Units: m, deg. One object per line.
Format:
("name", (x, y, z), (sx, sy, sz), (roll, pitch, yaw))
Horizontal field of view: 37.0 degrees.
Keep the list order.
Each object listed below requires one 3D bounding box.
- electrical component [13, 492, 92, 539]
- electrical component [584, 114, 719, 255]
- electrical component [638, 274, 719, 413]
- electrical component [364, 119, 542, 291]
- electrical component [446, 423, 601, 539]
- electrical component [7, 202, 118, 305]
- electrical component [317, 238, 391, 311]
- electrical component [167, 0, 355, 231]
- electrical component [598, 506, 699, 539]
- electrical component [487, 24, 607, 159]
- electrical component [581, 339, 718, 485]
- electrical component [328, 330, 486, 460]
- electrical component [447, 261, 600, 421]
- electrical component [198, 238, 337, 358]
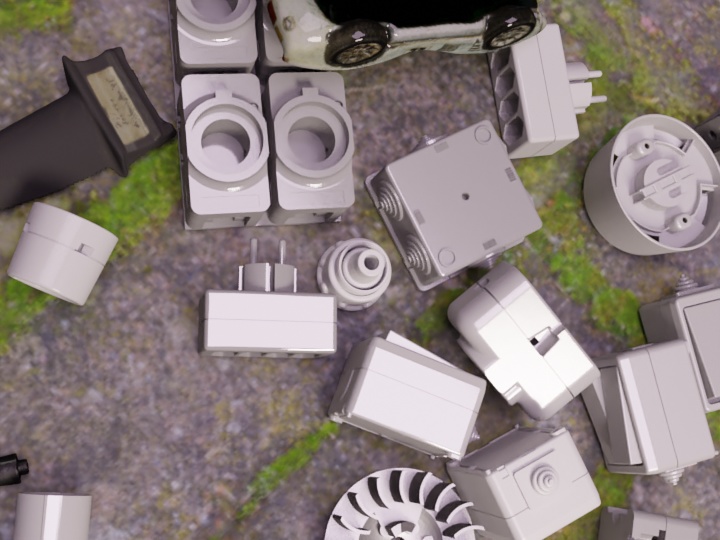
("electrical component", (-0.184, 0.174, 0.637), (0.043, 0.043, 0.081), (5, 80, -13))
("electrical component", (0.209, -0.058, 0.759), (0.099, 0.064, 0.099), (2, 80, -13))
("electrical component", (0.243, 0.048, 0.752), (0.062, 0.061, 0.096), (-12, 84, -15))
("electrical component", (0.064, -0.045, 0.730), (0.100, 0.048, 0.099), (-26, 88, -16))
("electrical component", (0.107, 0.140, 0.685), (0.062, 0.096, 0.061), (-26, 90, -15))
("electrical component", (-0.184, -0.009, 0.662), (0.055, 0.055, 0.047), (24, 80, -9))
("electrical component", (0.000, 0.000, 0.700), (0.048, 0.062, 0.048), (2, 81, -13))
("electrical component", (-0.067, -0.125, 0.706), (0.105, 0.060, 0.186), (-4, 82, -14))
("electrical component", (0.193, 0.208, 0.719), (0.056, 0.050, 0.089), (12, 78, -11))
("electrical component", (0.139, -0.127, 0.763), (0.076, 0.047, 0.083), (-7, 83, -15))
("electrical component", (0.193, 0.101, 0.731), (0.061, 0.062, 0.096), (-12, 84, -15))
("electrical component", (0.037, 0.083, 0.696), (0.096, 0.062, 0.061), (22, 76, -9))
("electrical component", (0.105, 0.050, 0.713), (0.059, 0.053, 0.095), (-40, 101, 0))
("electrical component", (-0.060, 0.017, 0.691), (0.083, 0.047, 0.075), (2, 80, -13))
